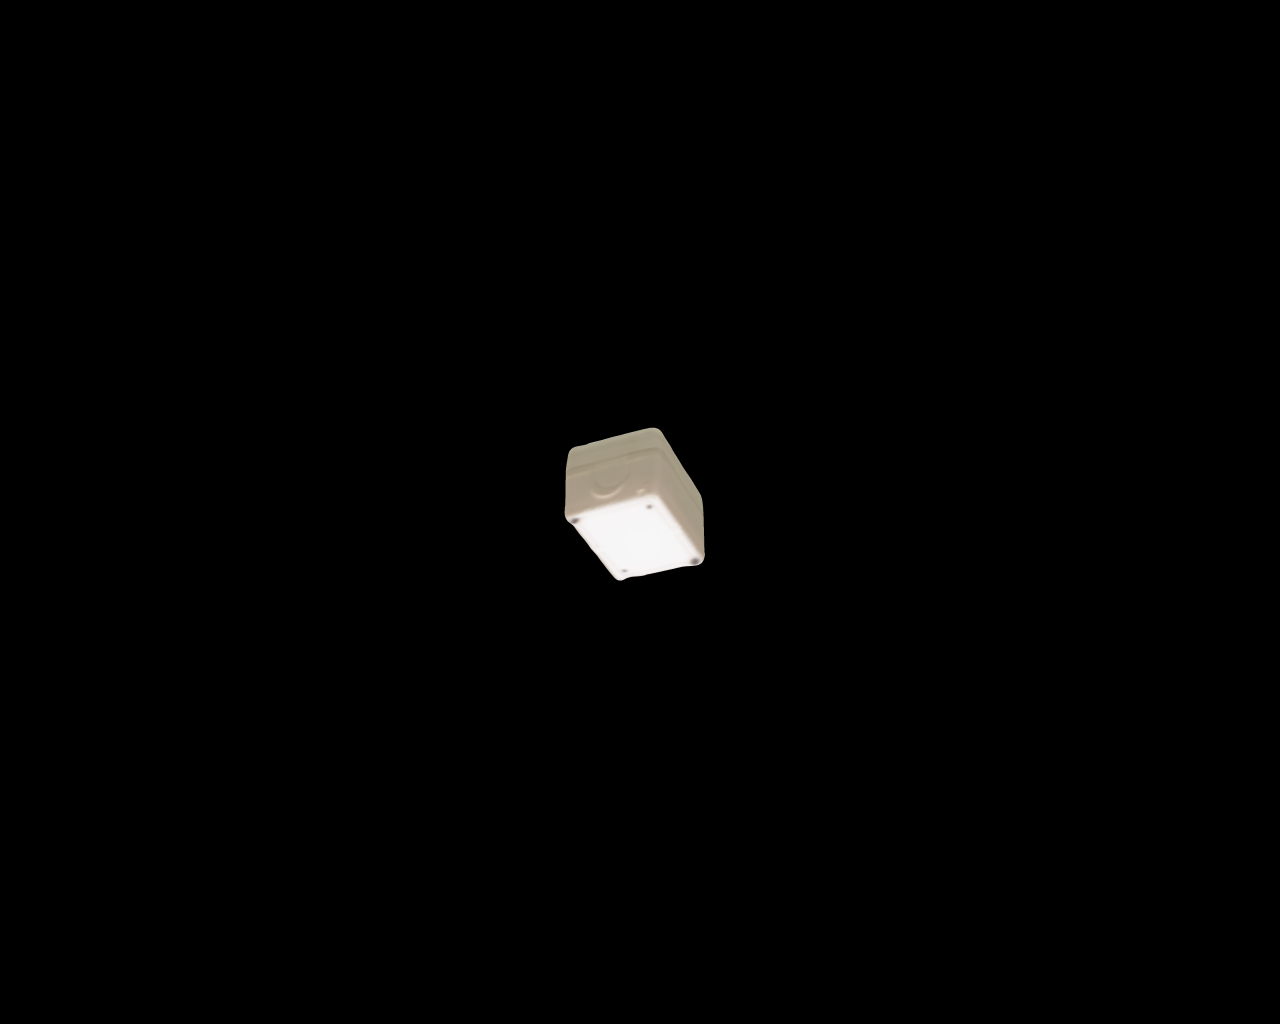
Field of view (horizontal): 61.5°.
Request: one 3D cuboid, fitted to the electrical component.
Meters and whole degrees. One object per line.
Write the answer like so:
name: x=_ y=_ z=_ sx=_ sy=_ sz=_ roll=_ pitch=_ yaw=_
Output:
electrical component: x=0.001 y=-0.003 z=0.650 sx=0.062 sy=0.061 sz=0.096 roll=-13 pitch=-38 yaw=18
